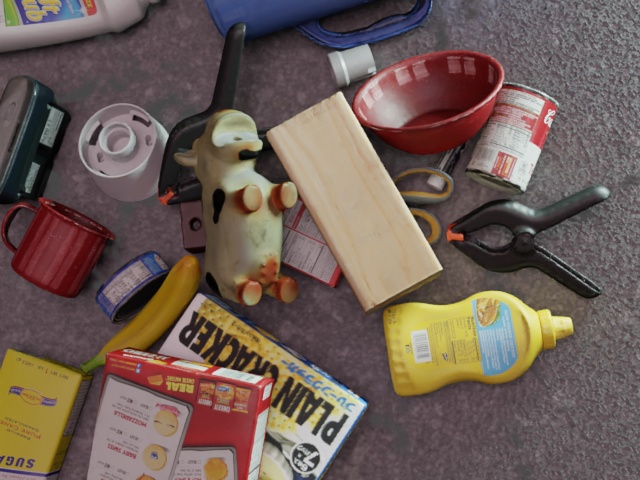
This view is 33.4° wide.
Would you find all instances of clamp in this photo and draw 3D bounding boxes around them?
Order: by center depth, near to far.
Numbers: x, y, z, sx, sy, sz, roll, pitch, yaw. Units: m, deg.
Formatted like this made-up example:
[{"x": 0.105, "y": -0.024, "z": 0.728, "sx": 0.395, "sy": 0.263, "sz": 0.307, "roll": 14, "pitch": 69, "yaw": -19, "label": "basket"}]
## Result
[{"x": 0.221, "y": 0.007, "z": 1.122, "sx": 0.172, "sy": 0.039, "sz": 0.120, "roll": -4, "pitch": 99, "yaw": 16, "label": "clamp"}, {"x": -0.104, "y": -0.122, "z": 1.155, "sx": 0.210, "sy": 0.036, "sz": 0.164, "roll": -36, "pitch": 113, "yaw": 7, "label": "clamp"}]

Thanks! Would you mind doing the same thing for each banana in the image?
[{"x": -0.175, "y": 0.080, "z": 1.136, "sx": 0.037, "sy": 0.069, "sz": 0.198, "roll": 46, "pitch": 116, "yaw": 5, "label": "banana"}]

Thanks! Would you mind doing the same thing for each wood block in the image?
[{"x": 0.035, "y": -0.034, "z": 1.096, "sx": 0.090, "sy": 0.091, "sz": 0.206, "roll": -29, "pitch": 82, "yaw": 0, "label": "wood block"}]

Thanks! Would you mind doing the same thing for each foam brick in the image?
[{"x": -0.109, "y": -0.017, "z": 1.162, "sx": 0.078, "sy": 0.051, "sz": 0.053, "roll": -7, "pitch": 83, "yaw": 6, "label": "foam brick"}]

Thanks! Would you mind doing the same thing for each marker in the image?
[{"x": 0.153, "y": -0.109, "z": 1.157, "sx": 0.020, "sy": 0.020, "sz": 0.121, "roll": 29, "pitch": 88, "yaw": 9, "label": "marker"}]

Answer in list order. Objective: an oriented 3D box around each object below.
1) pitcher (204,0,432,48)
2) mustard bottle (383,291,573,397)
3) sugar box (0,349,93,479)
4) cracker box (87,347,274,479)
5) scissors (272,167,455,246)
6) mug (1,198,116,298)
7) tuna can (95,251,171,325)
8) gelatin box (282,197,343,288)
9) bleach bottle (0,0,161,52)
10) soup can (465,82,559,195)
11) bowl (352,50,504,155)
[{"x": -0.002, "y": -0.291, "z": 1.150, "sx": 0.243, "sy": 0.145, "sz": 0.149, "roll": -19, "pitch": 69, "yaw": 8, "label": "pitcher"}, {"x": 0.166, "y": 0.103, "z": 1.111, "sx": 0.191, "sy": 0.058, "sz": 0.096, "roll": -9, "pitch": 79, "yaw": 6, "label": "mustard bottle"}, {"x": -0.323, "y": 0.216, "z": 1.166, "sx": 0.093, "sy": 0.048, "sz": 0.176, "roll": 18, "pitch": 85, "yaw": 9, "label": "sugar box"}, {"x": -0.144, "y": 0.227, "z": 1.065, "sx": 0.164, "sy": 0.072, "sz": 0.214, "roll": 10, "pitch": 93, "yaw": 12, "label": "cracker box"}, {"x": 0.049, "y": -0.033, "z": 1.161, "sx": 0.202, "sy": 0.016, "sz": 0.096, "roll": -7, "pitch": 97, "yaw": 17, "label": "scissors"}, {"x": -0.293, "y": 0.005, "z": 1.162, "sx": 0.117, "sy": 0.093, "sz": 0.081, "roll": 29, "pitch": 92, "yaw": -2, "label": "mug"}, {"x": -0.199, "y": 0.051, "z": 1.149, "sx": 0.086, "sy": 0.086, "sz": 0.034, "roll": -41, "pitch": 80, "yaw": 1, "label": "tuna can"}, {"x": -0.008, "y": 0.001, "z": 1.158, "sx": 0.089, "sy": 0.030, "sz": 0.073, "roll": 25, "pitch": 88, "yaw": 7, "label": "gelatin box"}, {"x": -0.300, "y": -0.275, "z": 1.211, "sx": 0.251, "sy": 0.068, "sz": 0.102, "roll": -9, "pitch": 82, "yaw": 4, "label": "bleach bottle"}, {"x": 0.201, "y": -0.106, "z": 1.126, "sx": 0.068, "sy": 0.068, "sz": 0.102, "roll": 21, "pitch": 87, "yaw": 9, "label": "soup can"}, {"x": 0.117, "y": -0.137, "z": 1.120, "sx": 0.162, "sy": 0.162, "sz": 0.055, "roll": -16, "pitch": 124, "yaw": 5, "label": "bowl"}]
